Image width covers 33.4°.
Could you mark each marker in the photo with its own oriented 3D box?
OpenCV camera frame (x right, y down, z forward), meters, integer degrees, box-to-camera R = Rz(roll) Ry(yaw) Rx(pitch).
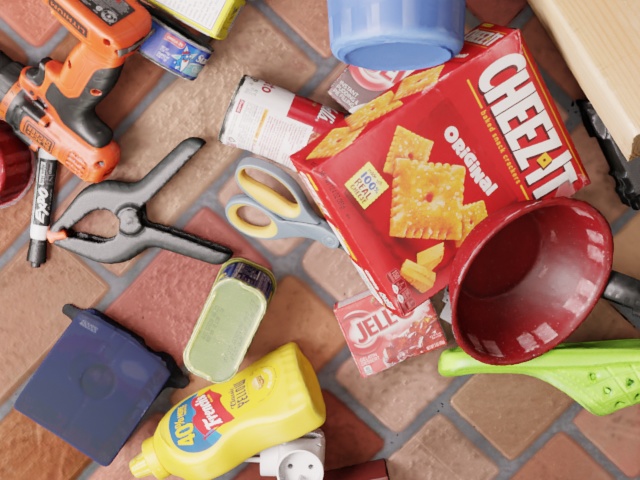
[{"bbox_3d":[-0.260,-0.033,1.004,0.020,0.020,0.121,9,100,0],"label":"marker"}]

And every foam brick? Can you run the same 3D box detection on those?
[{"bbox_3d":[0.033,0.250,1.028,0.078,0.051,0.053,-12,98,3],"label":"foam brick"}]

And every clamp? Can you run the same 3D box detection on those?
[{"bbox_3d":[-0.165,-0.013,0.995,0.171,0.039,0.120,-20,93,10],"label":"clamp"},{"bbox_3d":[0.302,0.056,0.946,0.210,0.164,0.036,22,91,7],"label":"clamp"}]

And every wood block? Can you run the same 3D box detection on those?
[{"bbox_3d":[0.245,-0.182,0.892,0.091,0.090,0.206,-30,75,7],"label":"wood block"}]

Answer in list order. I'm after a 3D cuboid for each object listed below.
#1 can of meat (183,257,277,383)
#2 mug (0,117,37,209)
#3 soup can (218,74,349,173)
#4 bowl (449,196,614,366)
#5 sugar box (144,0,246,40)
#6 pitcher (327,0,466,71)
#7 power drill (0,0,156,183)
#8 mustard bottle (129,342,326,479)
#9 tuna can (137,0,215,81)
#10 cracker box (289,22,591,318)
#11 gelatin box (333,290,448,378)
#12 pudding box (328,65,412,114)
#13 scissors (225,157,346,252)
[{"bbox_3d":[-0.083,0.075,0.985,0.057,0.084,0.102,25,100,-3],"label":"can of meat"},{"bbox_3d":[-0.317,-0.056,0.970,0.093,0.081,0.117,18,100,-2],"label":"mug"},{"bbox_3d":[-0.033,-0.100,0.962,0.102,0.068,0.068,22,100,-2],"label":"soup can"},{"bbox_3d":[0.167,0.025,0.902,0.161,0.055,0.162,-14,124,-22],"label":"bowl"},{"bbox_3d":[-0.154,-0.235,0.929,0.176,0.093,0.048,30,98,-4],"label":"sugar box"},{"bbox_3d":[0.070,-0.266,0.875,0.149,0.145,0.243,-1,85,4],"label":"pitcher"},{"bbox_3d":[-0.231,-0.158,0.920,0.184,0.057,0.188,38,138,1],"label":"power drill"},{"bbox_3d":[-0.092,0.173,0.996,0.192,0.096,0.058,-28,126,7],"label":"mustard bottle"},{"bbox_3d":[-0.138,-0.177,0.942,0.086,0.086,0.034,33,100,-4],"label":"tuna can"},{"bbox_3d":[0.107,-0.060,0.918,0.213,0.072,0.164,-35,114,-7],"label":"cracker box"},{"bbox_3d":[0.066,0.080,1.008,0.089,0.030,0.073,-22,97,4],"label":"gelatin box"},{"bbox_3d":[0.077,-0.133,0.967,0.113,0.039,0.090,39,96,-6],"label":"pudding box"},{"bbox_3d":[-0.006,0.001,0.988,0.201,0.016,0.096,41,134,-14],"label":"scissors"}]
